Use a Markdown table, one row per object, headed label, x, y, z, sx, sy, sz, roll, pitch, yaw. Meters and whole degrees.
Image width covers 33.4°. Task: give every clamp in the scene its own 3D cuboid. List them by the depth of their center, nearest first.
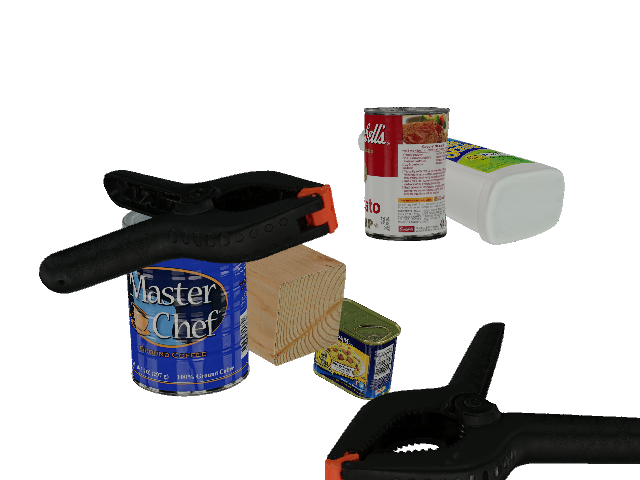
| label | x | y | z | sx | sy | sz | roll | pitch | yaw |
| --- | --- | --- | --- | --- | --- | --- | --- | --- | --- |
| clamp | 0.085 | 0.105 | 0.626 | 0.209 | 0.036 | 0.165 | -10 | 25 | -27 |
| clamp | -0.079 | -0.007 | 0.628 | 0.172 | 0.039 | 0.120 | -2 | 38 | 24 |

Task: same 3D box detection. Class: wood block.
| label | x | y | z | sx | sy | sz | roll | pitch | yaw |
| --- | --- | --- | --- | --- | --- | --- | --- | --- | --- |
| wood block | -0.081 | 0.040 | 1.099 | 0.090 | 0.090 | 0.206 | -15 | 29 | -43 |

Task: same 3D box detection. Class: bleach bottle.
| label | x | y | z | sx | sy | sz | roll | pitch | yaw |
| --- | --- | --- | --- | --- | --- | --- | --- | --- | --- |
| bleach bottle | 0.117 | -0.069 | 1.057 | 0.102 | 0.068 | 0.251 | -12 | 25 | -33 |

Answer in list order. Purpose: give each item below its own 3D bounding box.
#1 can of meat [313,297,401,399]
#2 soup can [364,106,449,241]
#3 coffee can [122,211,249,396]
| label | x | y | z | sx | sy | sz | roll | pitch | yaw |
| --- | --- | --- | --- | --- | --- | --- | --- | --- | --- |
| can of meat | 0.040 | 0.127 | 1.241 | 0.102 | 0.084 | 0.057 | 26 | 33 | 36 |
| soup can | 0.069 | -0.055 | 0.854 | 0.068 | 0.102 | 0.068 | 0 | 10 | 0 |
| coffee can | -0.112 | 0.047 | 0.904 | 0.103 | 0.140 | 0.103 | 0 | 17 | 0 |
